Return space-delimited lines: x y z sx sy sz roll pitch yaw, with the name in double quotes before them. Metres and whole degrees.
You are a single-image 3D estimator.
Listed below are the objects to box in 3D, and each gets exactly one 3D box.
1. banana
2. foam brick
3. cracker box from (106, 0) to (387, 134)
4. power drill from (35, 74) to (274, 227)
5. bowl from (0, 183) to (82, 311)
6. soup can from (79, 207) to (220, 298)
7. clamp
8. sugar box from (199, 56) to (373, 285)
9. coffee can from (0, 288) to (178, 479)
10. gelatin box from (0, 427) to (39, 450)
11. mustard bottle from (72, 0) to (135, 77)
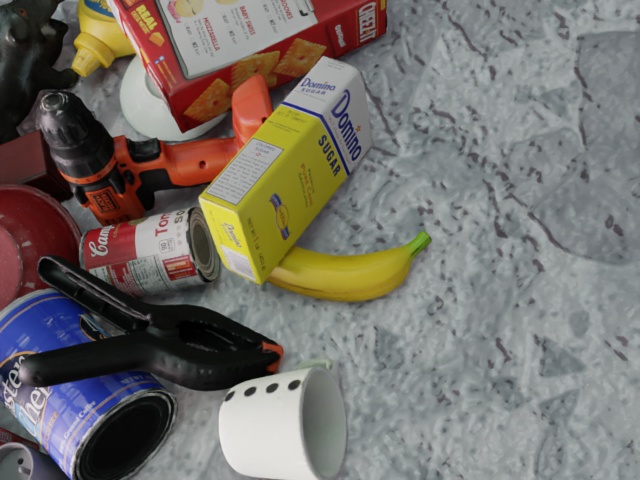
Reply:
"banana" -0.008 0.015 0.890 0.198 0.037 0.069 9 52 21
"foam brick" -0.281 -0.058 1.004 0.078 0.053 0.051 -21 62 8
"cracker box" -0.070 -0.215 0.968 0.213 0.072 0.164 -27 65 -10
"power drill" -0.128 -0.082 0.899 0.187 0.184 0.057 -13 63 2
"bowl" -0.287 0.028 0.935 0.162 0.055 0.162 -1 87 15
"soup can" -0.145 0.014 0.915 0.102 0.068 0.068 -12 63 14
"clamp" -0.132 0.082 0.830 0.210 0.036 0.164 16 26 -9
"sugar box" -0.022 -0.058 0.867 0.048 0.093 0.176 25 60 28
"coffee can" -0.198 0.120 0.865 0.140 0.102 0.103 38 82 29
"gelatin box" -0.292 0.167 0.892 0.089 0.073 0.030 6 68 21
"mustard bottle" -0.183 -0.241 1.051 0.096 0.058 0.191 26 77 25
